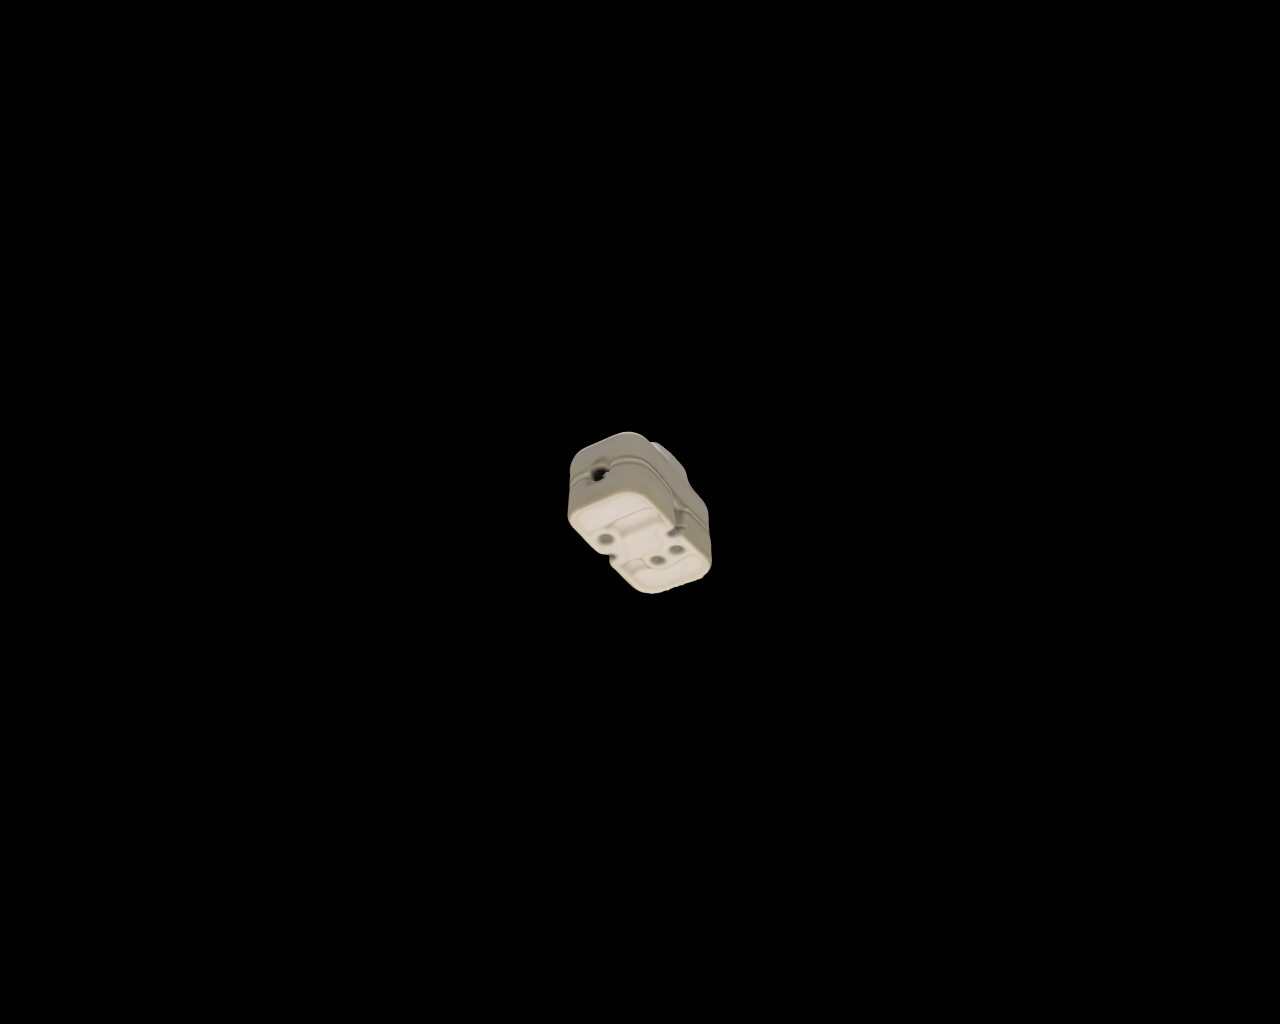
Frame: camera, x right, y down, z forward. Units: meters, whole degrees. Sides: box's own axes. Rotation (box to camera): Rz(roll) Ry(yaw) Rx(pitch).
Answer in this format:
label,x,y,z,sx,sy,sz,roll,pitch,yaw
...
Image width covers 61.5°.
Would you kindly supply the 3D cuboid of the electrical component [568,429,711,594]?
label,x,y,z,sx,sy,sz,roll,pitch,yaw
electrical component,0.001,-0.003,0.650,0.053,0.059,0.095,-22,-45,24
